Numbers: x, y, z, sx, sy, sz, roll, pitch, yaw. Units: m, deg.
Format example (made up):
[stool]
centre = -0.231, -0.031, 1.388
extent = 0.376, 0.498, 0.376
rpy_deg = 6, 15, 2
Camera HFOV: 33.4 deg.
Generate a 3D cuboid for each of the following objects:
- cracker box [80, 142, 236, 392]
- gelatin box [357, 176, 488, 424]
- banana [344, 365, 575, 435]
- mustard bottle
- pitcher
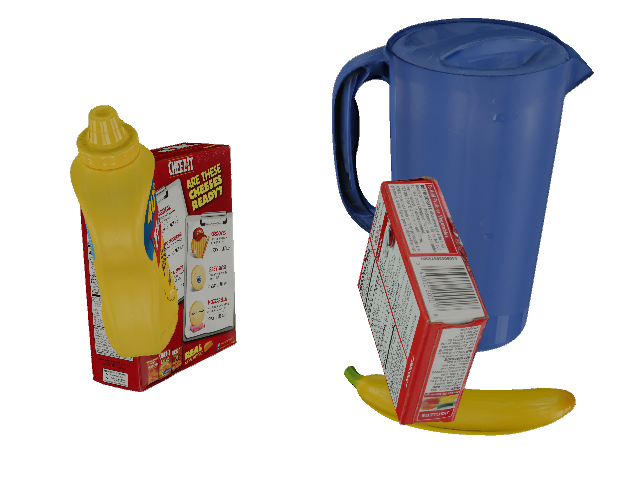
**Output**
[cracker box]
centre = -0.157, 0.020, 1.050
extent = 0.072, 0.214, 0.163
rpy_deg = 6, 15, 29
[gelatin box]
centre = 0.045, 0.027, 0.486
extent = 0.030, 0.089, 0.073
rpy_deg = -3, -44, -12
[banana]
centre = 0.116, 0.133, 0.885
extent = 0.198, 0.037, 0.069
rpy_deg = 8, 32, 2
[mustard bottle]
centre = -0.141, -0.013, 0.762
extent = 0.058, 0.192, 0.096
rpy_deg = -4, 42, -2
[pitcher]
centre = 0.103, -0.040, 0.818
extent = 0.149, 0.243, 0.144
rpy_deg = 24, 36, 37
